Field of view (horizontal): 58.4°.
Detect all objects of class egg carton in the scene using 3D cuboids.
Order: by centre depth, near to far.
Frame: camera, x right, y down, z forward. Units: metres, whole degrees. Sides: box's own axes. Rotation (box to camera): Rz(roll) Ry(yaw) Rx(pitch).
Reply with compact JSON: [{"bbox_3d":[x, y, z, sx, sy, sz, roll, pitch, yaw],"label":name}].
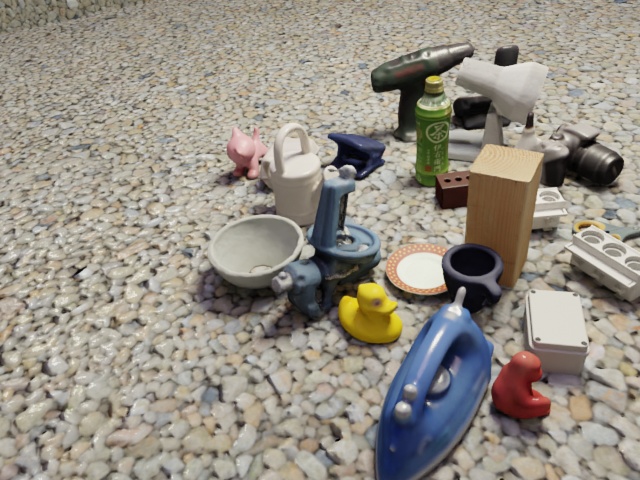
[{"bbox_3d":[-0.065,-0.169,1.247,0.107,0.069,0.150,6,40,15],"label":"egg carton"}]

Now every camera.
[{"bbox_3d":[0.515,-0.167,1.134,0.143,0.101,0.136,-24,41,-20],"label":"camera"}]

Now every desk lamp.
[{"bbox_3d":[0.358,-0.273,1.200,0.202,0.214,0.118,9,41,19],"label":"desk lamp"}]

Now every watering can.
[{"bbox_3d":[-0.039,-0.130,1.093,0.172,0.194,0.101,6,40,15],"label":"watering can"}]

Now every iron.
[{"bbox_3d":[0.135,0.180,0.718,0.118,0.142,0.259,16,44,26],"label":"iron"}]

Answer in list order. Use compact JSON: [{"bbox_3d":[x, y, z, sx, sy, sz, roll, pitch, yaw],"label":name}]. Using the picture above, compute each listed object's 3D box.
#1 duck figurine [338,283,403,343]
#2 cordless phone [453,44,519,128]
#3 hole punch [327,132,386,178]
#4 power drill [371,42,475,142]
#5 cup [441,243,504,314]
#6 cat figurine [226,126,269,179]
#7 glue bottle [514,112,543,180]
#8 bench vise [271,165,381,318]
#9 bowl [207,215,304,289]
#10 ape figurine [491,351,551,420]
[{"bbox_3d":[0.075,0.101,0.871,0.104,0.086,0.078,18,45,28],"label":"duck figurine"},{"bbox_3d":[0.388,-0.363,1.331,0.147,0.185,0.094,-8,38,-2],"label":"cordless phone"},{"bbox_3d":[0.080,-0.202,1.250,0.108,0.091,0.101,26,49,35],"label":"hole punch"},{"bbox_3d":[0.231,-0.335,1.300,0.229,0.209,0.075,-7,38,-1],"label":"power drill"},{"bbox_3d":[0.237,0.074,0.875,0.092,0.095,0.117,-17,39,-13],"label":"cup"},{"bbox_3d":[-0.162,-0.202,1.263,0.067,0.118,0.128,10,41,21],"label":"cat figurine"},{"bbox_3d":[0.391,-0.164,1.089,0.078,0.173,0.037,-23,41,-20],"label":"glue bottle"},{"bbox_3d":[0.018,0.006,0.891,0.121,0.220,0.208,16,44,26],"label":"bench vise"},{"bbox_3d":[-0.107,0.032,0.995,0.167,0.075,0.167,-4,38,3],"label":"bowl"},{"bbox_3d":[0.261,0.182,0.738,0.076,0.092,0.078,-1,39,7],"label":"ape figurine"}]
